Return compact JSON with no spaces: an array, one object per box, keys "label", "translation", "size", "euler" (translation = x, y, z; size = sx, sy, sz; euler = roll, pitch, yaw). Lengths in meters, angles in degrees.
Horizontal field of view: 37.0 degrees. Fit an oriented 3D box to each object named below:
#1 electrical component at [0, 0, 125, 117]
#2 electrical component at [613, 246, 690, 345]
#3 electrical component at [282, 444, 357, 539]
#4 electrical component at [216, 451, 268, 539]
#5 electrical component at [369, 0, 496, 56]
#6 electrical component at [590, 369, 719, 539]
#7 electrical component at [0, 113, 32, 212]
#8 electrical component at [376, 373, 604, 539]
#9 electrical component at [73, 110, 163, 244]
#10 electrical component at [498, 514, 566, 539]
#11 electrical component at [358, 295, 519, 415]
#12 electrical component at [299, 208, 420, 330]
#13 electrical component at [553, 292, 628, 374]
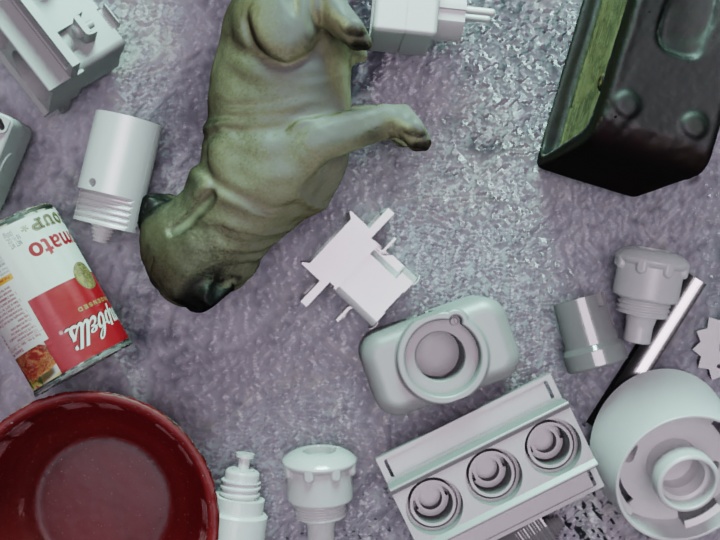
[{"label":"electrical component","translation":[-0.207,-0.167,0.671],"size":[0.063,0.079,0.121],"euler":[-39,92,-24]},{"label":"electrical component","translation":[0.186,0.017,0.700],"size":[0.048,0.048,0.062],"euler":[9,97,-2]},{"label":"electrical component","translation":[-0.026,0.146,0.692],"size":[0.048,0.048,0.062],"euler":[-1,97,-2]},{"label":"electrical component","translation":[-0.079,0.156,0.691],"size":[0.040,0.040,0.078],"euler":[8,90,-2]},{"label":"electrical component","translation":[0.047,-0.165,0.682],"size":[0.077,0.066,0.047],"euler":[5,90,-2]},{"label":"electrical component","translation":[0.202,0.122,0.697],"size":[0.099,0.064,0.099],"euler":[-2,109,-5]},{"label":"electrical component","translation":[-0.263,-0.080,0.671],"size":[0.096,0.061,0.061],"euler":[22,89,-2]},{"label":"electrical component","translation":[0.081,0.126,0.686],"size":[0.121,0.063,0.078],"euler":[-26,91,-2]},{"label":"electrical component","translation":[-0.156,-0.057,0.685],"size":[0.043,0.043,0.081],"euler":[13,90,-2]},{"label":"electrical component","translation":[0.098,0.185,0.697],"size":[0.081,0.043,0.043],"euler":[-35,92,-2]},{"label":"electrical component","translation":[0.050,0.054,0.686],"size":[0.095,0.059,0.053],"euler":[-19,91,-2]},{"label":"electrical component","translation":[0.000,0.000,0.693],"size":[0.064,0.042,0.081],"euler":[43,89,-6]},{"label":"electrical component","translation":[0.149,0.041,0.701],"size":[0.040,0.040,0.046],"euler":[-16,86,-2]}]
